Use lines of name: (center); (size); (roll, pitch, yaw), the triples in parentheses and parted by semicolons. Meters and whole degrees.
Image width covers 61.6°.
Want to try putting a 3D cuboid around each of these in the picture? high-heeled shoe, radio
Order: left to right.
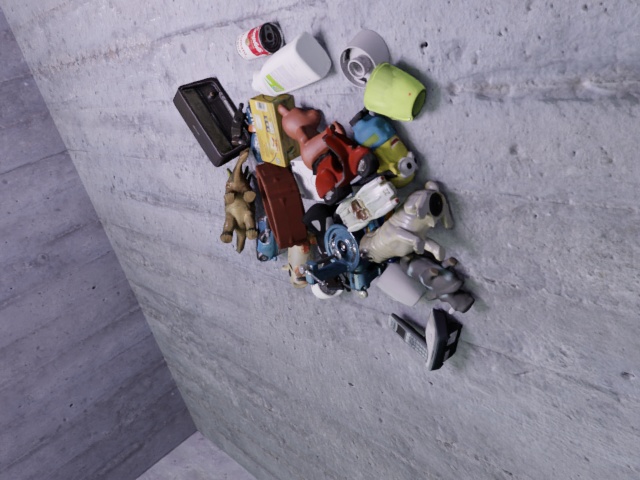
radio: (-0.291, -0.328, 1.488); (0.229, 0.131, 0.073); (58, 146, -1)
high-heeled shoe: (-0.003, -0.004, 1.377); (0.086, 0.145, 0.248); (40, 141, 25)

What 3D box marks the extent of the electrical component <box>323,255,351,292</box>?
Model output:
electrical component: (0.046, 0.098, 1.454); (0.048, 0.075, 0.119); (-3, 148, 22)

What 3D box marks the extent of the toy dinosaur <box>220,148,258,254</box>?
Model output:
toy dinosaur: (-0.233, -0.085, 1.576); (0.199, 0.105, 0.470); (-95, 14, -45)

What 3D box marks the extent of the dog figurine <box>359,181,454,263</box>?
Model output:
dog figurine: (0.168, -0.035, 1.142); (0.191, 0.172, 0.121); (3, 159, 48)

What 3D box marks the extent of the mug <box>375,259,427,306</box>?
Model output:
mug: (0.193, 0.114, 1.287); (0.107, 0.081, 0.109); (39, 137, 12)

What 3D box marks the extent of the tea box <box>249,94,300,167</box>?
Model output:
tea box: (-0.109, -0.279, 1.354); (0.098, 0.068, 0.169); (25, 136, 40)

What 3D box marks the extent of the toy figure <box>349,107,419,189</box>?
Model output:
toy figure: (0.132, -0.189, 1.114); (0.180, 0.082, 0.089); (50, 163, -1)

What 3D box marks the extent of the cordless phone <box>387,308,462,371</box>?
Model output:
cordless phone: (0.242, 0.212, 1.307); (0.184, 0.089, 0.146); (36, 142, 35)

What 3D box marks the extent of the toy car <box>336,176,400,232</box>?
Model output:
toy car: (0.100, -0.074, 1.146); (0.073, 0.056, 0.202); (56, 151, 0)

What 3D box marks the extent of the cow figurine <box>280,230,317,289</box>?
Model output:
cow figurine: (-0.061, 0.054, 1.545); (0.127, 0.085, 0.194); (-131, 37, -55)

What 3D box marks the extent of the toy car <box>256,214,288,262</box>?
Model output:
toy car: (-0.136, -0.007, 1.585); (0.161, 0.103, 0.109); (109, 159, -53)

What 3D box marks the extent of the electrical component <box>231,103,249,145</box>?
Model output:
electrical component: (-0.210, -0.305, 1.442); (0.045, 0.102, 0.078); (10, 157, -6)

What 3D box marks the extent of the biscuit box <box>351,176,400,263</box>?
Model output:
biscuit box: (0.137, -0.046, 1.240); (0.059, 0.063, 0.202); (4, 121, 50)

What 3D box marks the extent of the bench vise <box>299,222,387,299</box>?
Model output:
bench vise: (0.049, 0.055, 1.285); (0.129, 0.240, 0.223); (27, 126, 42)

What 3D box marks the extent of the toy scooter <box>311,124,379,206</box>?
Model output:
toy scooter: (0.035, -0.161, 1.121); (0.135, 0.075, 0.184); (55, 139, 4)

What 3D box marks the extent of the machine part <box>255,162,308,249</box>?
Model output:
machine part: (-0.099, -0.096, 1.411); (0.201, 0.087, 0.201); (-121, 18, -57)

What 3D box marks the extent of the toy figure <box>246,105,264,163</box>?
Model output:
toy figure: (-0.163, -0.284, 1.429); (0.064, 0.058, 0.154); (20, 129, 42)

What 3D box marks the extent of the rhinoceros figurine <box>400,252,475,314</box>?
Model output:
rhinoceros figurine: (0.256, 0.088, 1.191); (0.190, 0.073, 0.112); (38, 141, 27)

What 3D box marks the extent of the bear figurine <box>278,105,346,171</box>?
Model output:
bear figurine: (-0.010, -0.249, 1.237); (0.120, 0.132, 0.196); (45, -160, -51)
